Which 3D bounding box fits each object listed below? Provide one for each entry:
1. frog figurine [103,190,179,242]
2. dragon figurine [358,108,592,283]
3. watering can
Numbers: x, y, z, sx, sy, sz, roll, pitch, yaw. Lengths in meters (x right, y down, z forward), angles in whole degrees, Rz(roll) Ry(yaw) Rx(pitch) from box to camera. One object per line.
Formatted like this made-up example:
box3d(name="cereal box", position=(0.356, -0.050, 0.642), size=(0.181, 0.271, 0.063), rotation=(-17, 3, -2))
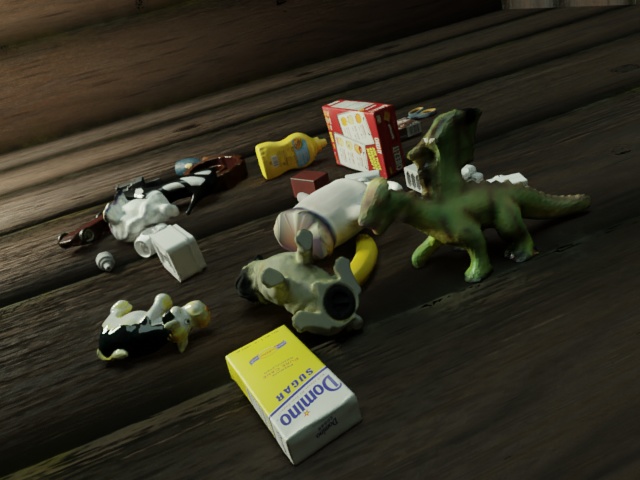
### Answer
box3d(name="frog figurine", position=(-0.403, -0.054, 1.196), size=(0.159, 0.121, 0.139), rotation=(4, 13, 2))
box3d(name="dragon figurine", position=(0.239, -0.083, 0.789), size=(0.413, 0.239, 0.123), rotation=(-24, 22, -15))
box3d(name="watering can", position=(0.003, -0.050, 0.997), size=(0.227, 0.103, 0.347), rotation=(-34, 20, -33))
